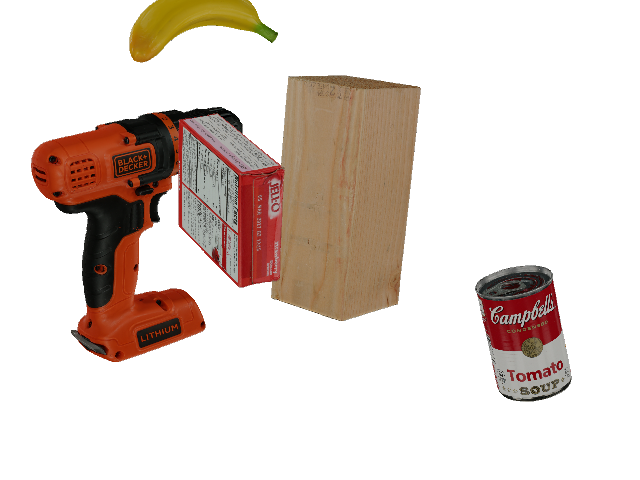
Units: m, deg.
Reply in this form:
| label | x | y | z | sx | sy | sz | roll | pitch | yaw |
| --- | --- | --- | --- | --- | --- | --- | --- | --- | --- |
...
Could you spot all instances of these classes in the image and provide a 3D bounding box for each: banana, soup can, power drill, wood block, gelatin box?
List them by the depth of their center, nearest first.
| label | x | y | z | sx | sy | sz | roll | pitch | yaw |
| --- | --- | --- | --- | --- | --- | --- | --- | --- | --- |
| gelatin box | -0.053 | -0.025 | 0.627 | 0.030 | 0.073 | 0.089 | -13 | 32 | -28 |
| power drill | -0.137 | -0.009 | 0.859 | 0.184 | 0.188 | 0.057 | -18 | 25 | -37 |
| soup can | 0.179 | 0.082 | 0.941 | 0.068 | 0.102 | 0.068 | -13 | 17 | 4 |
| wood block | 0.022 | -0.043 | 0.979 | 0.090 | 0.206 | 0.090 | 15 | 17 | 36 |
| banana | -0.120 | -0.212 | 1.022 | 0.070 | 0.037 | 0.197 | 45 | 38 | 19 |
